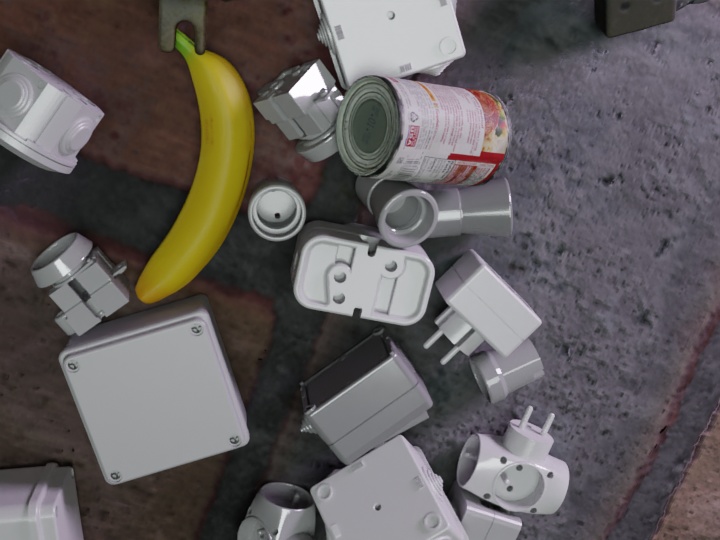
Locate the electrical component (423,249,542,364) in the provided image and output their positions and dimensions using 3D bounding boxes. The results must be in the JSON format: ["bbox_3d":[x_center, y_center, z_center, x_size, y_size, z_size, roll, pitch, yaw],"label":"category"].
[{"bbox_3d":[0.081,0.037,0.800,0.077,0.047,0.066,-45,106,7],"label":"electrical component"}]

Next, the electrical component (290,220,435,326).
[{"bbox_3d":[0.000,0.000,0.773,0.095,0.059,0.053,11,105,-10],"label":"electrical component"}]

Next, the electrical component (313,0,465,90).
[{"bbox_3d":[0.018,-0.174,0.730,0.100,0.048,0.099,-18,108,0],"label":"electrical component"}]

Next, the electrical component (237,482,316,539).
[{"bbox_3d":[-0.053,0.215,0.823,0.044,0.079,0.077,0,110,-44],"label":"electrical component"}]

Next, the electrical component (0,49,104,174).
[{"bbox_3d":[-0.214,-0.103,0.708,0.080,0.080,0.051,35,95,-15],"label":"electrical component"}]

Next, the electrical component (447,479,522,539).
[{"bbox_3d":[0.080,0.219,0.852,0.056,0.050,0.089,20,103,-12],"label":"electrical component"}]

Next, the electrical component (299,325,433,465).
[{"bbox_3d":[0.000,0.099,0.801,0.096,0.061,0.061,-36,107,4],"label":"electrical component"}]

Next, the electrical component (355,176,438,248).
[{"bbox_3d":[0.023,-0.049,0.758,0.044,0.065,0.044,-10,122,-17],"label":"electrical component"}]

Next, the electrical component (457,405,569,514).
[{"bbox_3d":[0.126,0.143,0.838,0.077,0.044,0.079,19,104,-12],"label":"electrical component"}]

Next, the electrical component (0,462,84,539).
[{"bbox_3d":[-0.241,0.208,0.797,0.057,0.078,0.113,-4,107,-3],"label":"electrical component"}]

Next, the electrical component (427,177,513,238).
[{"bbox_3d":[0.075,-0.043,0.780,0.065,0.044,0.044,-5,107,0],"label":"electrical component"}]

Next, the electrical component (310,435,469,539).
[{"bbox_3d":[0.020,0.184,0.810,0.100,0.099,0.048,-31,148,3],"label":"electrical component"}]

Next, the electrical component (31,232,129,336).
[{"bbox_3d":[-0.198,0.007,0.760,0.066,0.048,0.055,-35,115,4],"label":"electrical component"}]

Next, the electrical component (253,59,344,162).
[{"bbox_3d":[-0.034,-0.108,0.741,0.055,0.066,0.048,51,60,-24],"label":"electrical component"}]

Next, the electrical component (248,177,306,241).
[{"bbox_3d":[-0.059,-0.045,0.760,0.040,0.046,0.040,-2,107,-6],"label":"electrical component"}]

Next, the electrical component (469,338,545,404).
[{"bbox_3d":[0.112,0.075,0.820,0.046,0.040,0.040,-24,108,-5],"label":"electrical component"}]

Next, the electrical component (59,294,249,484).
[{"bbox_3d":[-0.147,0.086,0.783,0.109,0.056,0.108,-16,108,-2],"label":"electrical component"}]
